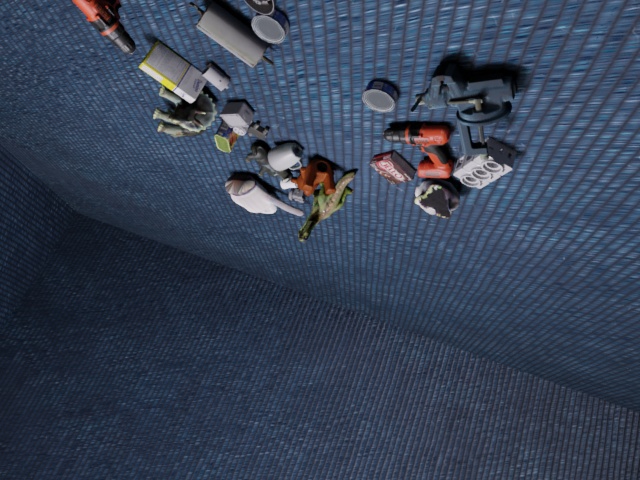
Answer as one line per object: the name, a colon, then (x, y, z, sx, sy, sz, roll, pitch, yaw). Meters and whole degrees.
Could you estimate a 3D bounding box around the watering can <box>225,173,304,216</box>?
watering can: (-0.241, -0.173, 2.073, 0.348, 0.106, 0.220, 8, 154, 36)

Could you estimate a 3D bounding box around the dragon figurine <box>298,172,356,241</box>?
dragon figurine: (0.006, -0.092, 1.835, 0.122, 0.246, 0.405, 30, 160, -6)

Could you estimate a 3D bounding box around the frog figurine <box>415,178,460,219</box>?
frog figurine: (0.363, -0.134, 1.593, 0.137, 0.121, 0.161, 7, -168, 14)
